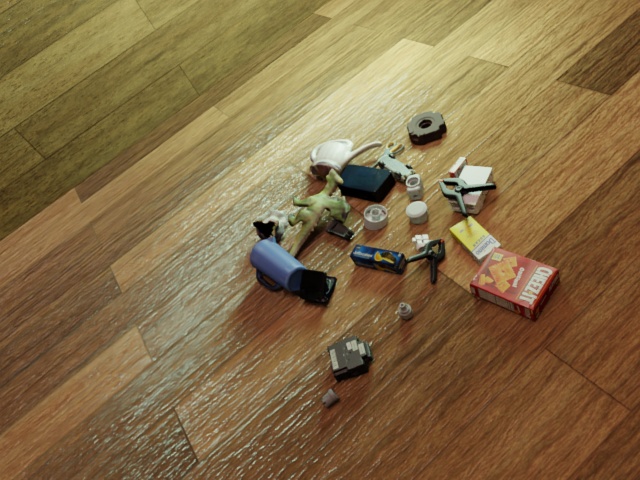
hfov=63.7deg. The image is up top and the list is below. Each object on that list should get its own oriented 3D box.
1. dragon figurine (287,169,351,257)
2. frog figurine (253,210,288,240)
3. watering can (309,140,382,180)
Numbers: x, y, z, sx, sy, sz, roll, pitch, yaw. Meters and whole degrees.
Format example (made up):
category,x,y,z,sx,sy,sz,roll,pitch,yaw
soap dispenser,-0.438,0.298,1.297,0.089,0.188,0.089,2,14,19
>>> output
category,x,y,z,sx,sy,sz,roll,pitch,yaw
dragon figurine,0.006,-0.106,2.097,0.242,0.120,0.418,-8,59,31
frog figurine,-0.200,-0.063,2.217,0.136,0.122,0.161,-23,6,21
watering can,0.093,-0.373,2.322,0.348,0.102,0.229,4,54,33
